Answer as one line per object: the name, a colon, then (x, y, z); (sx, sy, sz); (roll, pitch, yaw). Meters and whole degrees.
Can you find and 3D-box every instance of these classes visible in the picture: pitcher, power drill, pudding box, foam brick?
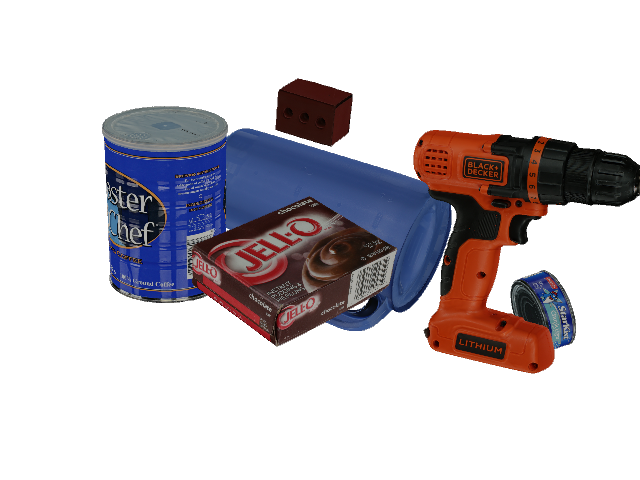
pitcher: (-0.001, -0.021, 1.088); (0.243, 0.145, 0.149); (22, 26, 23)
power drill: (0.160, 0.008, 0.862); (0.185, 0.188, 0.057); (11, 16, 29)
pudding box: (-0.018, 0.018, 0.731); (0.113, 0.039, 0.090); (-23, 43, -39)
foam brick: (-0.008, -0.153, 1.266); (0.078, 0.053, 0.051); (18, 32, 21)

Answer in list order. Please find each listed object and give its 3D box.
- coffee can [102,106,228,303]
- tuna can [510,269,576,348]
coffee can: (-0.130, -0.032, 0.903); (0.103, 0.140, 0.103); (2, 24, -1)
tuna can: (0.240, 0.078, 1.158); (0.033, 0.086, 0.086); (-18, 4, -12)
